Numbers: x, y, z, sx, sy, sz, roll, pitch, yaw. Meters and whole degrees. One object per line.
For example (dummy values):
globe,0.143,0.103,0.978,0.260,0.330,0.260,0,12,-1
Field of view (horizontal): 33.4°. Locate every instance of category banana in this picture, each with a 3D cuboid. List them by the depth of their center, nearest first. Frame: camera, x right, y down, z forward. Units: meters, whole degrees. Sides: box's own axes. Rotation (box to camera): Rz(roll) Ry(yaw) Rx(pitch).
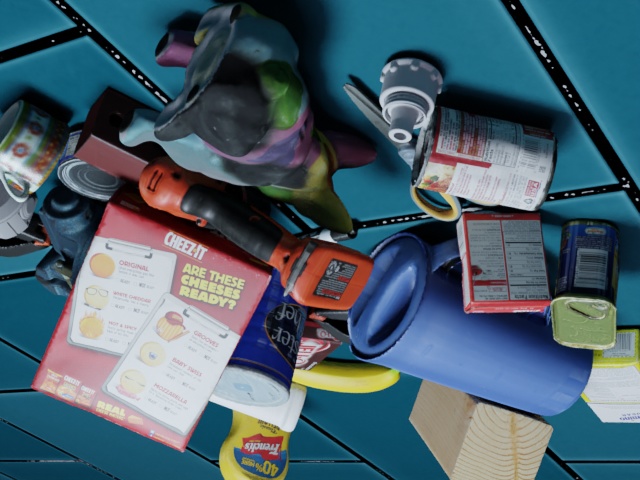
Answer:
banana,0.023,0.167,1.367,0.198,0.037,0.069,-1,133,23

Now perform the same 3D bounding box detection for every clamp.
clamp,-0.402,-0.019,1.200,0.210,0.036,0.164,2,150,17
clamp,0.076,0.099,1.213,0.171,0.039,0.120,23,137,-13

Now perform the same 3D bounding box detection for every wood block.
wood block,0.176,0.207,1.209,0.090,0.091,0.206,19,-175,-10

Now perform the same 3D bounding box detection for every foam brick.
foam brick,-0.172,-0.089,0.957,0.078,0.053,0.051,25,150,-23

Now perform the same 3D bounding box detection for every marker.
marker,-0.007,0.001,1.088,0.121,0.020,0.020,-17,140,43

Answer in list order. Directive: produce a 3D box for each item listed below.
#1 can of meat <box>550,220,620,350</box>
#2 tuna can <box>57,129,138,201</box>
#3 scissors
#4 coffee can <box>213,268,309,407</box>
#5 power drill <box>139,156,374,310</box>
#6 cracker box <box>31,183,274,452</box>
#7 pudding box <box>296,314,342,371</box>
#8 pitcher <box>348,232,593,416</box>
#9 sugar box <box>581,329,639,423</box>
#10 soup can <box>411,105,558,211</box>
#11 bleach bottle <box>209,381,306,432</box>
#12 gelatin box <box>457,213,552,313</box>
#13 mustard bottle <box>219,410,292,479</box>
can of meat,0.247,0.041,0.983,0.057,0.084,0.102,4,151,18
tuna can,-0.206,-0.070,1.019,0.086,0.033,0.086,6,154,3
scissors,0.097,-0.074,0.908,0.096,0.016,0.201,-2,149,23
coffee can,-0.069,0.098,1.162,0.103,0.140,0.103,10,152,5
power drill,-0.047,-0.006,0.940,0.188,0.057,0.184,30,-172,27
cracker box,-0.159,0.076,1.023,0.164,0.072,0.214,24,110,-7
pudding box,-0.034,0.122,1.285,0.090,0.039,0.114,10,156,-18
pitcher,0.162,0.089,1.075,0.242,0.145,0.149,23,175,-25
sugar box,0.337,0.155,1.198,0.093,0.048,0.176,-5,151,31
soup can,0.130,-0.065,0.851,0.102,0.068,0.068,12,152,-3
bleach bottle,-0.147,0.179,1.408,0.250,0.068,0.102,18,-177,-7
gelatin box,0.164,0.021,0.958,0.073,0.089,0.030,-1,160,-6
mustard bottle,-0.087,0.288,1.466,0.096,0.191,0.058,24,151,-20
